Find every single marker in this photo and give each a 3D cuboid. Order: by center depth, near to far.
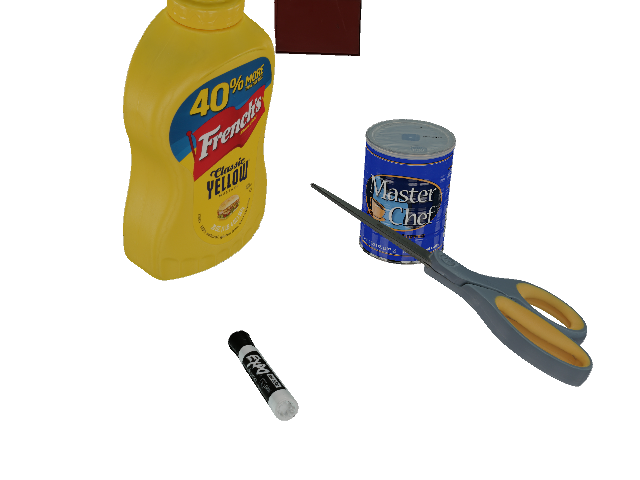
[{"bbox_3d":[-0.047,0.102,0.828,0.020,0.020,0.121,0,21,-23],"label":"marker"}]

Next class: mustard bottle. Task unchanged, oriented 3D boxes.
[{"bbox_3d":[-0.067,-0.073,0.601,0.058,0.192,0.096,34,46,28],"label":"mustard bottle"}]

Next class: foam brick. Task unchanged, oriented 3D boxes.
[{"bbox_3d":[-0.003,-0.196,0.967,0.078,0.051,0.053,1,17,-3],"label":"foam brick"}]

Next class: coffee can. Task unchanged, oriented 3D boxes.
[{"bbox_3d":[0.100,-0.058,1.244,0.103,0.140,0.103,2,28,-1],"label":"coffee can"}]

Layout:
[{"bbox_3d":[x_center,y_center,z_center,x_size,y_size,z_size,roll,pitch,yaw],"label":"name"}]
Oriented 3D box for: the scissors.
[{"bbox_3d":[0.091,0.018,0.671,0.202,0.016,0.096,40,26,20],"label":"scissors"}]
